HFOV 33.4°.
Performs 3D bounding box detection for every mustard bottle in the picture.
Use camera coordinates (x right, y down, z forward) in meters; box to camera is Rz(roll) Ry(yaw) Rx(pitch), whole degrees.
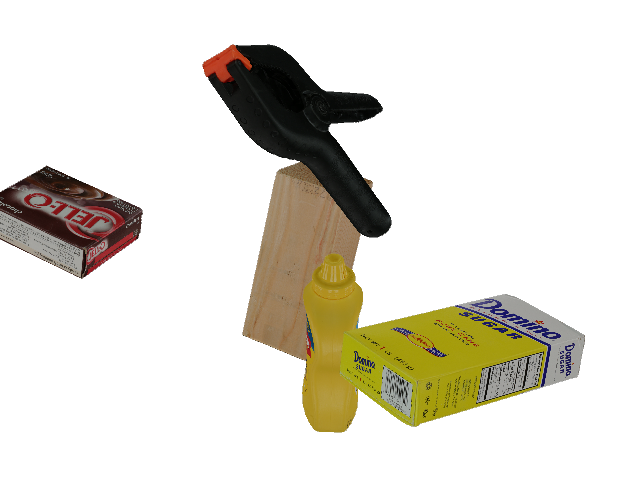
[{"bbox_3d":[0.012,0.092,1.048,0.058,0.192,0.096,2,38,1],"label":"mustard bottle"}]

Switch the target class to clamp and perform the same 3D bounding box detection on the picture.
[{"bbox_3d":[-0.007,-0.072,0.723,0.039,0.120,0.171,-34,-36,32],"label":"clamp"}]

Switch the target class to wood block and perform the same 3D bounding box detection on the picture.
[{"bbox_3d":[-0.016,0.021,1.252,0.090,0.206,0.090,20,21,18],"label":"wood block"}]

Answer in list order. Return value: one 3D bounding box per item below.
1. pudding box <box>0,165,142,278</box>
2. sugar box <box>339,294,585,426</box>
[{"bbox_3d":[-0.233,-0.018,0.968,0.114,0.039,0.089,22,31,16],"label":"pudding box"},{"bbox_3d":[0.113,0.089,0.839,0.175,0.048,0.093,-13,28,-33],"label":"sugar box"}]
